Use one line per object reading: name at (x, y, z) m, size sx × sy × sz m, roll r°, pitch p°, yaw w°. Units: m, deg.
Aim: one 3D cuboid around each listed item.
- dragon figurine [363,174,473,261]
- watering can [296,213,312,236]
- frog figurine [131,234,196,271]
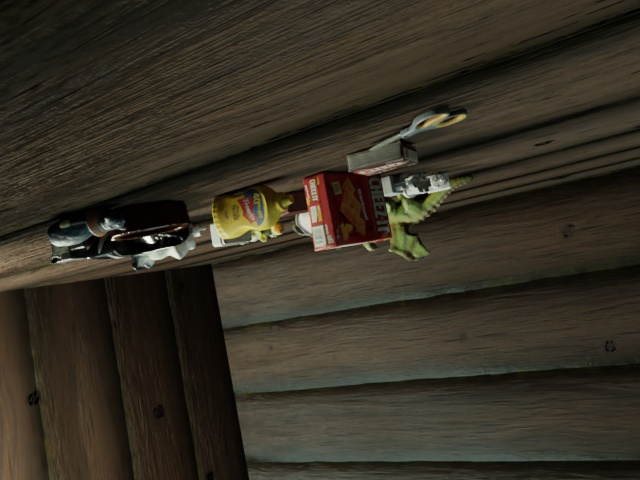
dragon figurine at (0.297, -0.056, 1.634) m, size 0.408 × 0.244 × 0.122 m, roll -11°, pitch 171°, yaw 32°
watering can at (0.005, -0.076, 1.511) m, size 0.347 × 0.105 × 0.222 m, roll 7°, pitch 167°, yaw -34°
frog figurine at (-0.427, 0.007, 1.396) m, size 0.159 × 0.124 × 0.135 m, roll -28°, pitch 160°, yaw 4°
